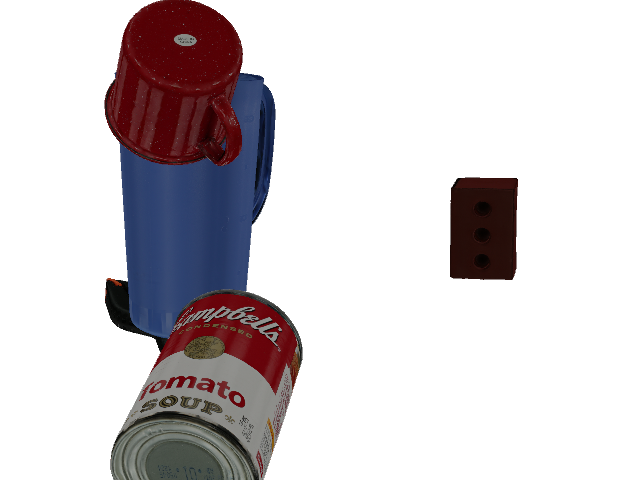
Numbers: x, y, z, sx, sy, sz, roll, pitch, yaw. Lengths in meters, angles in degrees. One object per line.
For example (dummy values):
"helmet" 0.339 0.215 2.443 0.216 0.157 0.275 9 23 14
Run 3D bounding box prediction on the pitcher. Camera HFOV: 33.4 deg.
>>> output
"pitcher" -0.114 -0.040 0.991 0.149 0.243 0.145 1 14 -7

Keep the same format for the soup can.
"soup can" -0.051 0.078 0.499 0.068 0.068 0.102 0 29 11

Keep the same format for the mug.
"mug" -0.093 -0.103 0.740 0.093 0.117 0.082 -28 -18 -28

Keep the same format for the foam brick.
"foam brick" 0.135 -0.010 0.880 0.053 0.078 0.051 1 15 13

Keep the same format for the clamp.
"clamp" -0.165 0.089 1.146 0.210 0.036 0.164 19 20 27
